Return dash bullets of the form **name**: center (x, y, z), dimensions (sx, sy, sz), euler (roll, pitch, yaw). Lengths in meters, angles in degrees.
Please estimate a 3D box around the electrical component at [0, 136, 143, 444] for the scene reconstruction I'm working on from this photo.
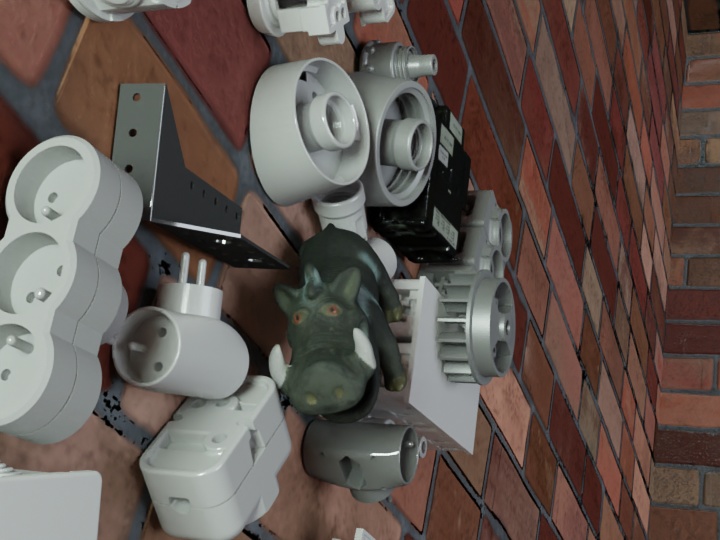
- **electrical component**: center (-0.135, 0.014, 0.509), dimensions (0.074, 0.052, 0.138), euler (44, 51, -60)

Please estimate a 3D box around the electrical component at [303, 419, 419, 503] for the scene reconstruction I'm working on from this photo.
- **electrical component**: center (0.005, 0.149, 0.814), dimensions (0.043, 0.077, 0.079), euler (-65, 148, -45)

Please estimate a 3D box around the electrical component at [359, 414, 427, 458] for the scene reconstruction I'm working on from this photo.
- **electrical component**: center (0.023, 0.142, 0.875), dimensions (0.048, 0.062, 0.048), euler (0, 90, -67)

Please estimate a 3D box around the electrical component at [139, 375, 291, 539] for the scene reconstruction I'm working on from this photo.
- **electrical component**: center (-0.082, 0.113, 0.636), dimensions (0.095, 0.054, 0.059), euler (-55, 140, -53)

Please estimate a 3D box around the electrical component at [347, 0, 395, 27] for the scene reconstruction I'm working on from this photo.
- **electrical component**: center (-0.012, -0.220, 0.796), dimensions (0.058, 0.057, 0.078), euler (-64, 146, -47)

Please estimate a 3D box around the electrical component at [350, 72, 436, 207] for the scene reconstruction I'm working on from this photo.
- **electrical component**: center (0.022, -0.101, 0.850), dimensions (0.108, 0.060, 0.108), euler (-24, 118, -55)

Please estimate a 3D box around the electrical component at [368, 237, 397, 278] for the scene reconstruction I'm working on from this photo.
- **electrical component**: center (0.000, 0.000, 0.848), dimensions (0.078, 0.040, 0.040), euler (-33, 120, -63)

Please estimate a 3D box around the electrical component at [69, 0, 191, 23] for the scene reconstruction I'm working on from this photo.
- **electrical component**: center (-0.119, -0.169, 0.549), dimensions (0.080, 0.051, 0.080), euler (0, 90, -67)

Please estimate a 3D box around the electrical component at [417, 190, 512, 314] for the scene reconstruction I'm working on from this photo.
- **electrical component**: center (0.107, 0.003, 1.075), dimensions (0.089, 0.062, 0.150), euler (66, 33, -45)

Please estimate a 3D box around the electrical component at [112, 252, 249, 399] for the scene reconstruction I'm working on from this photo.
- **electrical component**: center (-0.098, 0.030, 0.610), dimensions (0.077, 0.043, 0.079), euler (28, 65, -64)

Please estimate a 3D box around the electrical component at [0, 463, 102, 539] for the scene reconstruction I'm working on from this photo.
- **electrical component**: center (-0.159, 0.130, 0.458), dimensions (0.100, 0.048, 0.099), euler (19, 73, -66)

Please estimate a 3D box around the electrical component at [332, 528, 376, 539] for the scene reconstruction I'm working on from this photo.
- **electrical component**: center (0.001, 0.252, 0.822), dimensions (0.121, 0.063, 0.078), euler (56, 41, -54)

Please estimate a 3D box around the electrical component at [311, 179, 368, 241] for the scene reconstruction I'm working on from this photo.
- **electrical component**: center (-0.014, -0.042, 0.817), dimensions (0.040, 0.040, 0.046), euler (-64, 151, -46)

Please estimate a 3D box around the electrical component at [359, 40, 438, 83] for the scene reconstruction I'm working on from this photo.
- **electrical component**: center (0.033, -0.169, 0.897), dimensions (0.048, 0.062, 0.048), euler (0, 90, -67)

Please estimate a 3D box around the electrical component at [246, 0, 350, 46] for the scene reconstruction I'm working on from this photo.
- **electrical component**: center (-0.043, -0.183, 0.724), dimensions (0.048, 0.055, 0.066), euler (-51, 136, -56)

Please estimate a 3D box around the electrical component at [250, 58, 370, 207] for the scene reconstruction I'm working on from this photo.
- **electrical component**: center (-0.039, -0.098, 0.756), dimensions (0.099, 0.064, 0.099), euler (20, 65, -53)

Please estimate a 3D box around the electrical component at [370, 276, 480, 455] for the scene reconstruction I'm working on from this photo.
- **electrical component**: center (0.051, 0.088, 0.944), dimensions (0.186, 0.060, 0.105), euler (46, 49, -59)
